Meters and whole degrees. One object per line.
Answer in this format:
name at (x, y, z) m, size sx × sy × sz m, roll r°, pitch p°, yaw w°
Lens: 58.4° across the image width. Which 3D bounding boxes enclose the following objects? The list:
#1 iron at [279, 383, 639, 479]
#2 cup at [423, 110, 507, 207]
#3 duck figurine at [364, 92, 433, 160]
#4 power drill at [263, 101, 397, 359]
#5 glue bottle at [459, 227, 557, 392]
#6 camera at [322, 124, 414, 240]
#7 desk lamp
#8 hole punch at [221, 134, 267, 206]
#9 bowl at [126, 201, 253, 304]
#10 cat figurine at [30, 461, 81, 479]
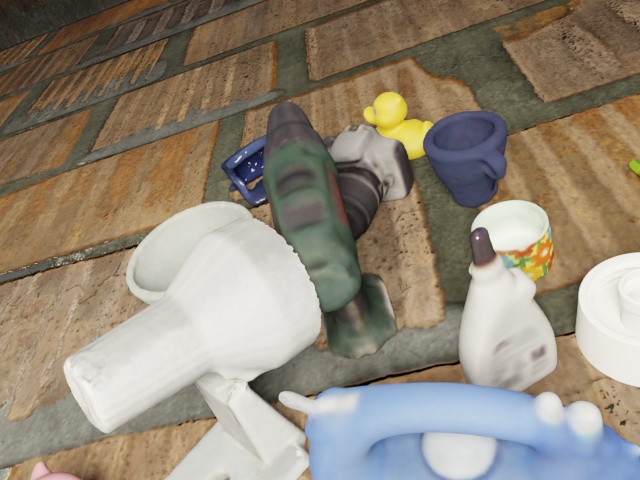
iron at (0.101, 0.138, 0.385) m, size 0.257 × 0.142 × 0.118 m, roll -9°, pitch 40°, yaw 19°
cup at (0.176, -0.079, 0.642) m, size 0.092 × 0.095 × 0.117 m, roll -28°, pitch 38°, yaw -5°
duck figurine at (0.106, -0.161, 0.783) m, size 0.104 × 0.086 × 0.078 m, roll 9°, pitch 48°, yaw 35°
power drill at (0.005, 0.002, 0.543) m, size 0.075 × 0.209 × 0.229 m, roll -20°, pitch 38°, yaw 6°
glue bottle at (0.137, 0.056, 0.438) m, size 0.078 × 0.173 × 0.037 m, roll -28°, pitch 38°, yaw -4°
camera at (0.027, -0.070, 0.706) m, size 0.142 × 0.101 × 0.137 m, roll 0°, pitch 44°, yaw 29°
desk lamp at (-0.082, 0.116, 0.450) m, size 0.117 × 0.214 × 0.203 m, roll 19°, pitch 55°, yaw 42°
hole punch at (-0.092, -0.118, 0.835) m, size 0.109 × 0.091 × 0.100 m, roll -33°, pitch 38°, yaw -11°
bowl at (-0.144, 0.032, 0.697) m, size 0.167 × 0.075 × 0.167 m, roll -15°, pitch 39°, yaw 12°
cat figurine at (-0.209, 0.242, 0.447) m, size 0.067 × 0.118 × 0.127 m, roll -14°, pitch 39°, yaw 13°
